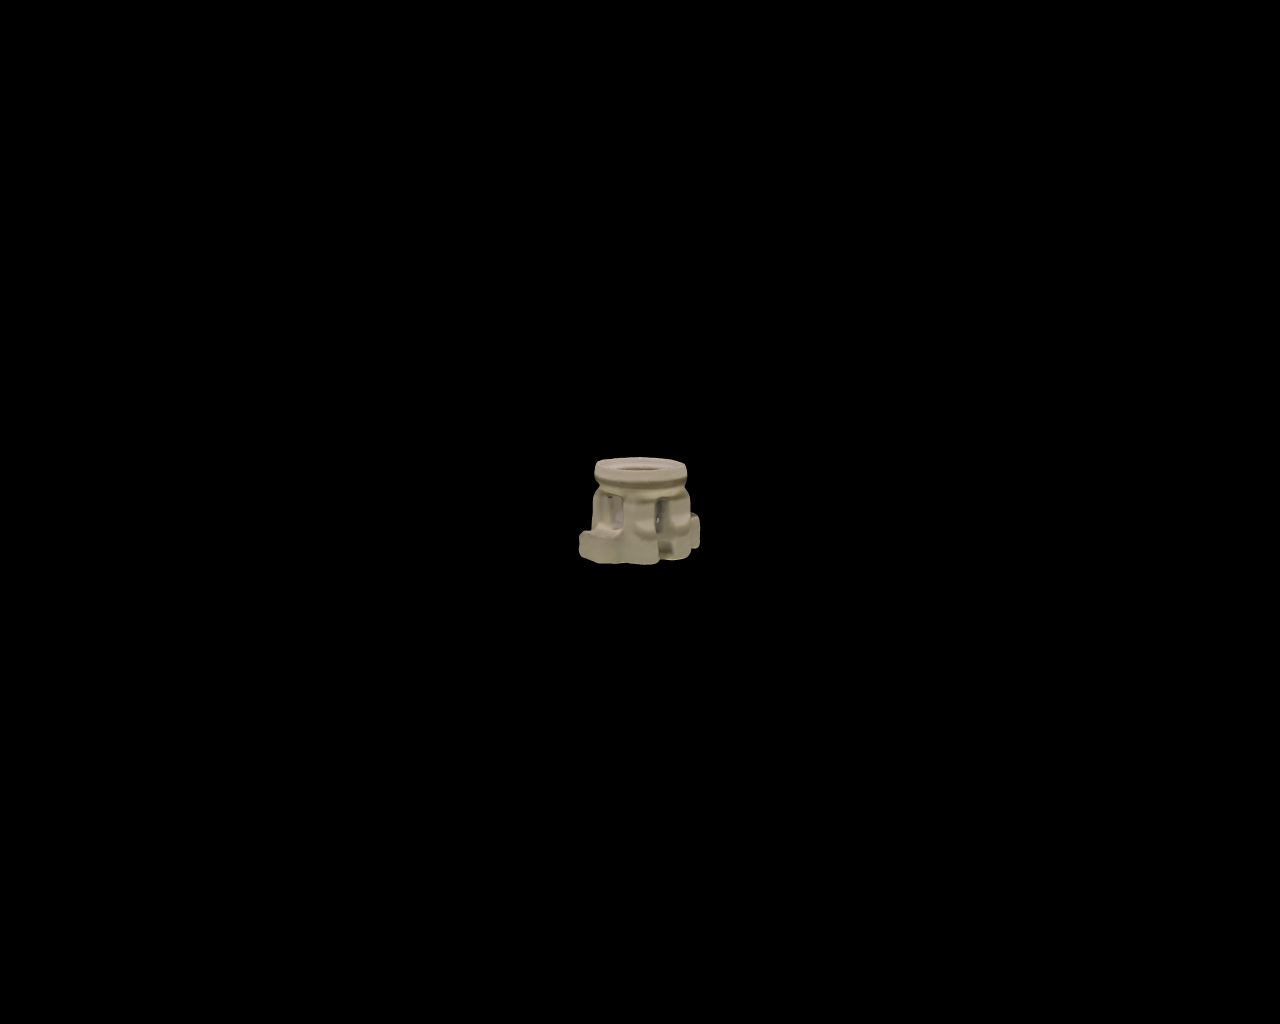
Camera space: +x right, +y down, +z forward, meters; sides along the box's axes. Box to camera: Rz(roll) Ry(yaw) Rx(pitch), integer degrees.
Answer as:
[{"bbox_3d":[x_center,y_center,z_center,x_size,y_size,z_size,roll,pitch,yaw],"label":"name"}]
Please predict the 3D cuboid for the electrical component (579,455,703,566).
[{"bbox_3d":[0.001,-0.003,0.650,0.078,0.057,0.058,-8,14,-35],"label":"electrical component"}]
